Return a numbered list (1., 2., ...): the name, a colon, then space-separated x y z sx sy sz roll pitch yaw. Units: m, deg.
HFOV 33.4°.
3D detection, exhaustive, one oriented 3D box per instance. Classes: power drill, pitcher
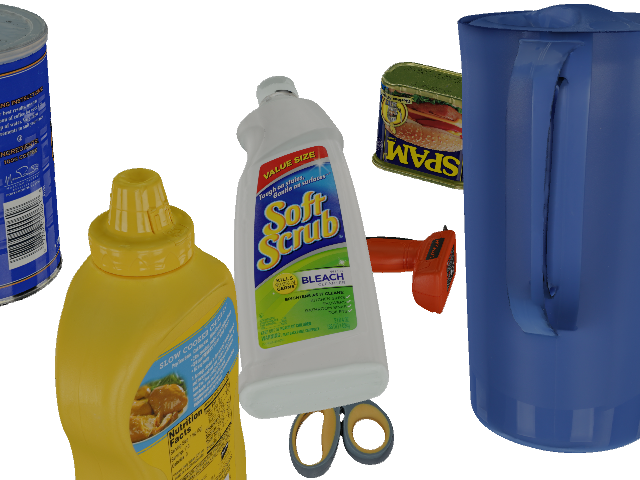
1. power drill: 0.041 0.031 1.120 0.188 0.057 0.184 6 31 16
2. pitcher: 0.137 -0.006 0.594 0.149 0.243 0.145 -7 17 -19

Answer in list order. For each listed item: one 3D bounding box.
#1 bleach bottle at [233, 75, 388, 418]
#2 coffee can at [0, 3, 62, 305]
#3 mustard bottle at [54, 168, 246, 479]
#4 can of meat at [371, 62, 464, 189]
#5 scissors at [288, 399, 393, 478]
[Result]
1. bleach bottle: -0.022 -0.008 0.748 0.102 0.251 0.068 -10 -30 -2
2. coffee can: -0.195 -0.047 0.576 0.103 0.140 0.103 2 27 -1
3. mustard bottle: -0.070 0.060 0.450 0.058 0.192 0.096 15 32 25
4. can of meat: 0.099 -0.101 0.929 0.102 0.084 0.057 17 35 21
5. scissors: 0.027 0.120 0.927 0.096 0.016 0.201 6 46 14
